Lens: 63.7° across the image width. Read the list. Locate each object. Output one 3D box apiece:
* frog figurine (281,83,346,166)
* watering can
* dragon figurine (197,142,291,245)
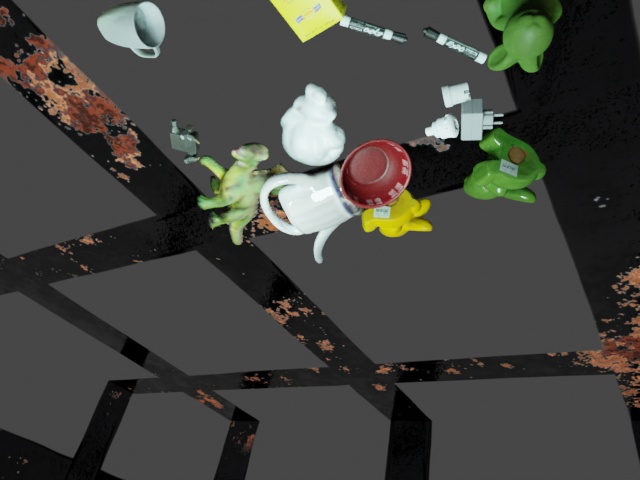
[{"bbox_3d":[-0.009,-0.227,1.032,0.138,0.125,0.156,34,155,5],"label":"frog figurine"},{"bbox_3d":[0.004,-0.062,1.231,0.223,0.106,0.341,-20,142,17],"label":"watering can"},{"bbox_3d":[-0.157,-0.105,1.263,0.242,0.125,0.402,-4,150,9],"label":"dragon figurine"}]
